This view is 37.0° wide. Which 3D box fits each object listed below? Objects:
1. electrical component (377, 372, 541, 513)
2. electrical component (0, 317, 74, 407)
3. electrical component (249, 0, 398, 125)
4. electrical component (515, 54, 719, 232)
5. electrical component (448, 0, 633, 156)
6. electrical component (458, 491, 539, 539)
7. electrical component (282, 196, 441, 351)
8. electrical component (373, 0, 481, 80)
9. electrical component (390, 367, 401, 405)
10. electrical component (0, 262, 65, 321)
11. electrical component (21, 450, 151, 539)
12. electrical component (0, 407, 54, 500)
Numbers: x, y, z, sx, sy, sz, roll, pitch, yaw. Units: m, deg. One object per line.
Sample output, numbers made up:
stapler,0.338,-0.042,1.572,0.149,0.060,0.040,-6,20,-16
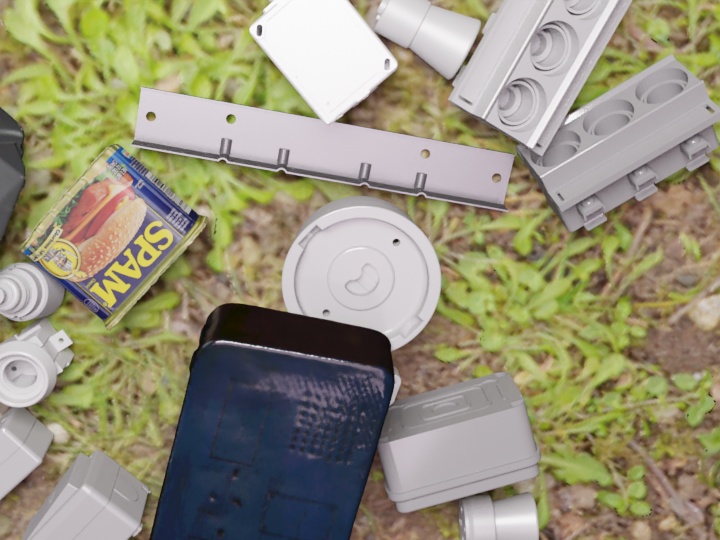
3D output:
electrical component,0.069,0.125,0.788,0.113,0.078,0.057,-16,104,1
electrical component,-0.236,0.067,0.760,0.066,0.055,0.048,-32,106,5
electrical component,-0.027,-0.152,0.711,0.062,0.061,0.096,-39,97,8
electrical component,0.180,-0.084,0.740,0.121,0.078,0.063,-30,128,5
electrical component,0.114,-0.149,0.708,0.079,0.063,0.121,26,97,-26
electrical component,0.106,0.195,0.828,0.055,0.045,0.045,-3,107,-3
electrical component,0.000,0.000,0.754,0.108,0.060,0.108,-1,108,-2
electrical component,0.042,-0.162,0.721,0.065,0.044,0.044,27,103,-7
electrical component,-0.009,0.083,0.780,0.078,0.057,0.058,17,104,-9
electrical component,-0.233,0.015,0.737,0.040,0.078,0.040,0,92,6
electrical component,-0.211,0.189,0.795,0.061,0.061,0.096,42,99,-14
electrical component,-0.282,0.130,0.780,0.083,0.047,0.075,-42,105,8
